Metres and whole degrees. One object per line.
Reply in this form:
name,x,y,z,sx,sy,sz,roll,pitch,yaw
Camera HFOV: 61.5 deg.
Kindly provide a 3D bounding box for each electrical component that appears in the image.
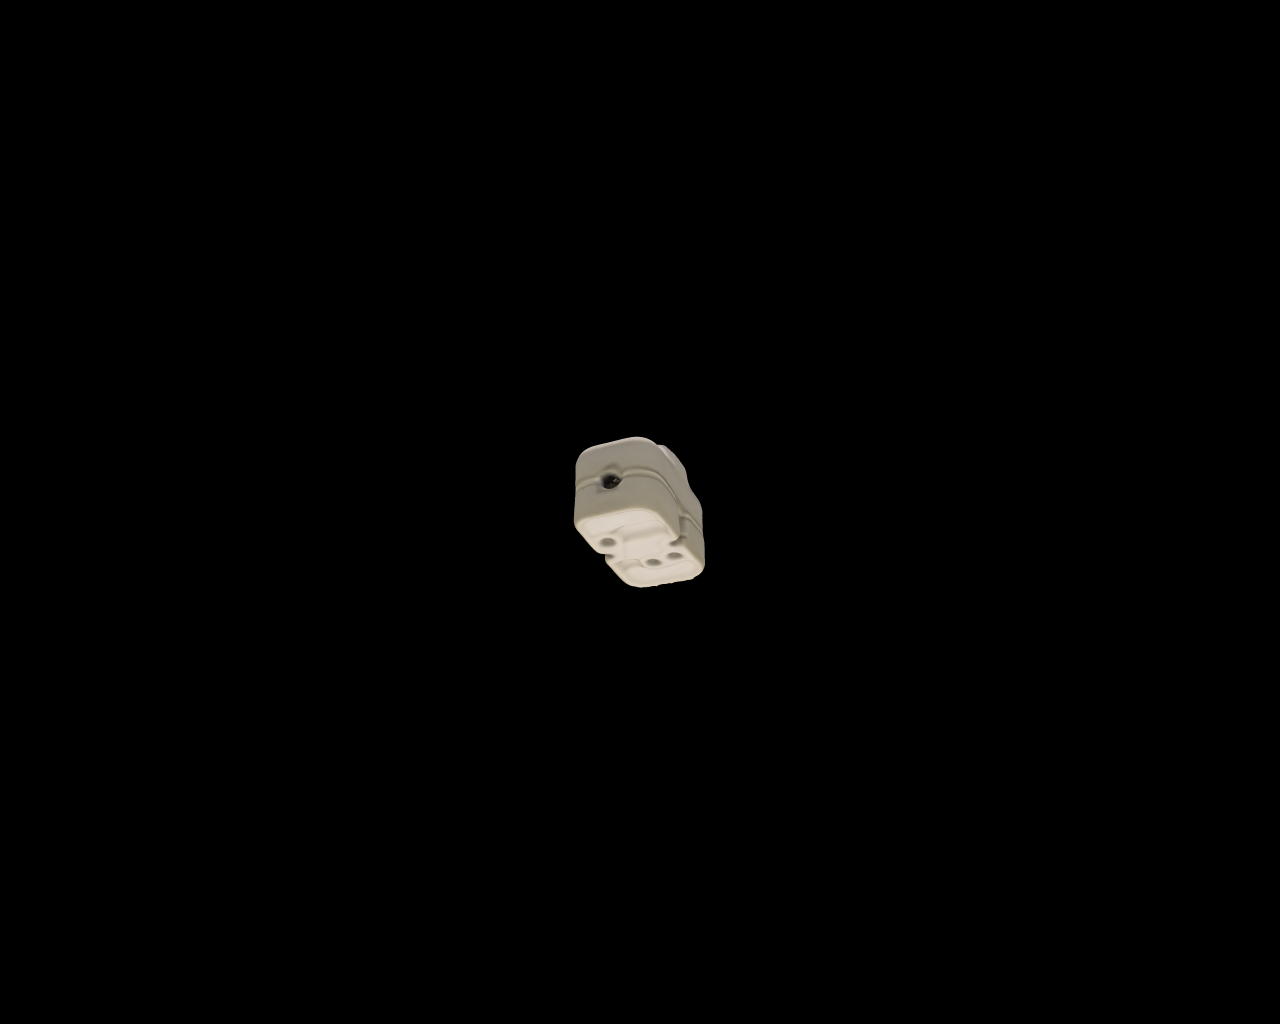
electrical component,0.001,-0.003,0.650,0.054,0.059,0.095,-12,-33,19
